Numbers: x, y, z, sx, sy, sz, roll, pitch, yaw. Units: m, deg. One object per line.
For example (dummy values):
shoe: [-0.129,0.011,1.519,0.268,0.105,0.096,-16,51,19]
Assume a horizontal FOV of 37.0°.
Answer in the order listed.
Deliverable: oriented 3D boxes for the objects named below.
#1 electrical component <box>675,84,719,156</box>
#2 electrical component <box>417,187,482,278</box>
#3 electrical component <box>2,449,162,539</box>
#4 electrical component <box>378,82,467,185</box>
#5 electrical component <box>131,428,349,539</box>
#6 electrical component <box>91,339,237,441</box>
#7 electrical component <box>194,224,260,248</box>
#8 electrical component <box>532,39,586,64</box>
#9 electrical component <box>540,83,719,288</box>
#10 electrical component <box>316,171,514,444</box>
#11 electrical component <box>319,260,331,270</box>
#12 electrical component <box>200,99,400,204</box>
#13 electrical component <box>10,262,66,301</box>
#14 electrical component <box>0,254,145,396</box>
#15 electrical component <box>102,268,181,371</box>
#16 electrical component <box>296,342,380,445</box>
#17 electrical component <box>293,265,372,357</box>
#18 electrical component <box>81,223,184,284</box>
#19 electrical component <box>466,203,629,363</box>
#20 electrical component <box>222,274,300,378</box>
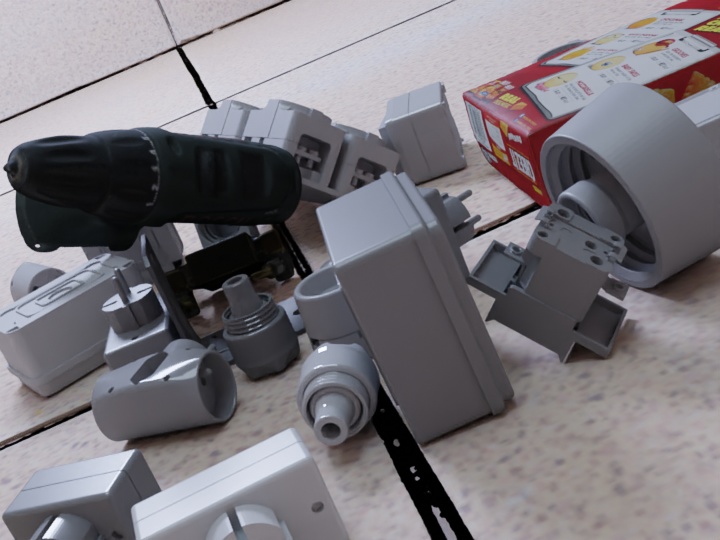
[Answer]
electrical component: [0.228,-0.078,0.666,0.096,0.061,0.061,-24,19,19]
electrical component: [0.048,-0.026,0.703,0.077,0.065,0.047,-32,22,-25]
electrical component: [-0.140,0.133,0.526,0.066,0.047,0.076,-15,22,20]
electrical component: [0.054,-0.121,0.945,0.061,0.061,0.096,-19,20,11]
electrical component: [-0.049,0.118,0.466,0.083,0.047,0.076,-25,19,-9]
electrical component: [-0.114,0.069,0.667,0.077,0.043,0.079,-14,22,23]
electrical component: [-0.112,-0.039,0.903,0.042,0.081,0.064,-20,-2,6]
electrical component: [0.181,-0.160,0.918,0.050,0.055,0.089,-8,25,35]
electrical component: [0.144,-0.040,0.588,0.060,0.108,0.108,-34,22,-12]
electrical component: [0.026,0.016,0.560,0.056,0.108,0.108,-25,20,2]
electrical component: [0.000,0.000,0.735,0.061,0.035,0.035,-34,23,-35]
electrical component: [-0.059,-0.100,0.930,0.186,0.105,0.060,15,87,59]
electrical component: [-0.299,0.016,0.994,0.043,0.043,0.081,-34,23,-28]
electrical component: [-0.219,0.041,0.828,0.113,0.057,0.078,-33,22,-26]
electrical component: [-0.154,0.035,0.748,0.047,0.075,0.083,-23,20,0]
electrical component: [-0.012,0.068,0.563,0.043,0.043,0.062,-18,21,12]
electrical component: [-0.010,0.025,0.661,0.055,0.047,0.055,-20,20,8]
electrical component: [-0.211,-0.043,0.952,0.078,0.113,0.057,-24,23,-3]
electrical component: [0.102,0.004,0.555,0.081,0.063,0.042,28,37,9]
electrical component: [-0.067,0.033,0.680,0.043,0.062,0.043,-20,21,8]
